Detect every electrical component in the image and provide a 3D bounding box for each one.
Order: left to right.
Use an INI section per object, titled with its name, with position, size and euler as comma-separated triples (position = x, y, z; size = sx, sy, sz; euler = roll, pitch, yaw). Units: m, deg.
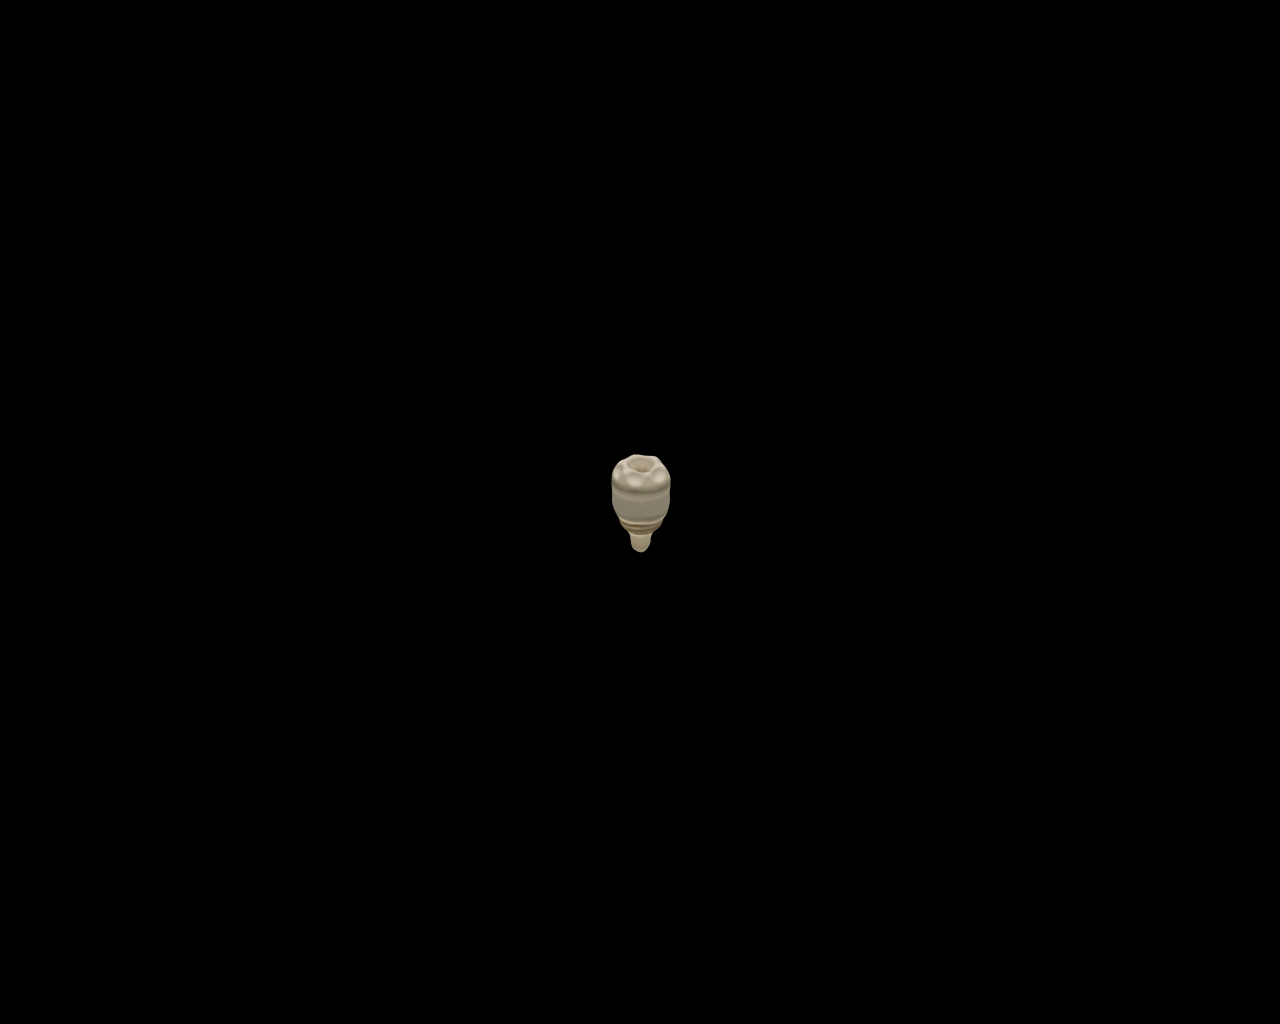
[electrical component]
position = 0.001, -0.003, 0.650
size = 0.035, 0.061, 0.035
euler = 0, 28, 0
